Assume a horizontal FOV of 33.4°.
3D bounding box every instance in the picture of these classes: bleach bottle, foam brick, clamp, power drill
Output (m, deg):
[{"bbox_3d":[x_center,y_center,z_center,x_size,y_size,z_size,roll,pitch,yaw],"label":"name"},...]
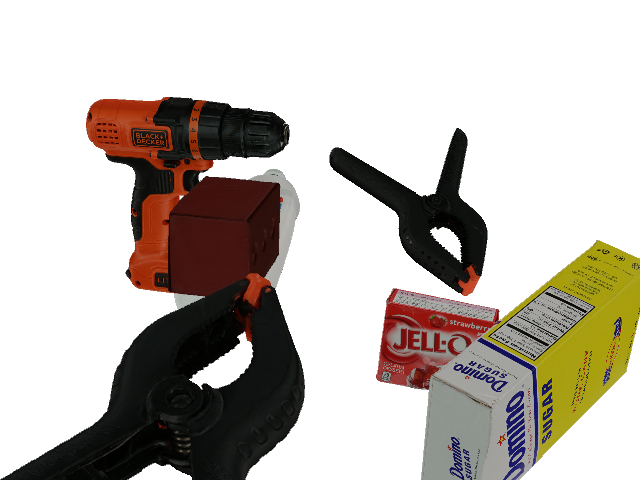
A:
[{"bbox_3d":[-0.084,-0.006,1.210,0.102,0.068,0.250,3,35,9],"label":"bleach bottle"},{"bbox_3d":[-0.059,-0.003,0.665,0.051,0.053,0.078,7,23,10],"label":"foam brick"},{"bbox_3d":[0.106,-0.033,1.124,0.164,0.210,0.036,-6,-35,-15],"label":"clamp"},{"bbox_3d":[-0.047,0.081,0.418,0.120,0.039,0.171,24,49,17],"label":"clamp"},{"bbox_3d":[-0.116,-0.041,0.977,0.184,0.188,0.057,6,29,13],"label":"power drill"}]

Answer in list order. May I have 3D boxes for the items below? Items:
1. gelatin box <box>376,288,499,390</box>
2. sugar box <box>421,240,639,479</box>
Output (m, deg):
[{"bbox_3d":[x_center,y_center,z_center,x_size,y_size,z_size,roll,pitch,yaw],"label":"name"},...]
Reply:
[{"bbox_3d":[0.093,0.084,0.853,0.089,0.073,0.030,11,24,12],"label":"gelatin box"},{"bbox_3d":[0.130,0.079,0.631,0.048,0.093,0.175,25,42,31],"label":"sugar box"}]
